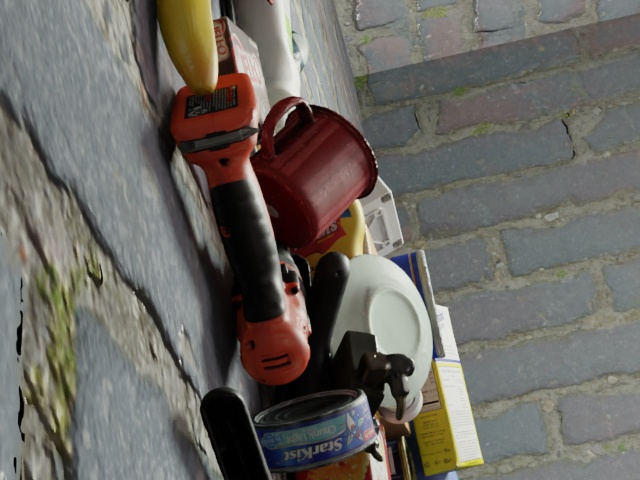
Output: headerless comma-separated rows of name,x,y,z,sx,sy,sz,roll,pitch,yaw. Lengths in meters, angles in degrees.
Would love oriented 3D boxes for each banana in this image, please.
banana,-0.085,-0.171,0.746,0.069,0.037,0.197,43,27,-23

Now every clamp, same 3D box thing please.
clamp,-0.014,0.087,0.835,0.120,0.039,0.171,-151,-110,-77
clamp,-0.031,0.178,0.633,0.210,0.036,0.164,65,15,-73

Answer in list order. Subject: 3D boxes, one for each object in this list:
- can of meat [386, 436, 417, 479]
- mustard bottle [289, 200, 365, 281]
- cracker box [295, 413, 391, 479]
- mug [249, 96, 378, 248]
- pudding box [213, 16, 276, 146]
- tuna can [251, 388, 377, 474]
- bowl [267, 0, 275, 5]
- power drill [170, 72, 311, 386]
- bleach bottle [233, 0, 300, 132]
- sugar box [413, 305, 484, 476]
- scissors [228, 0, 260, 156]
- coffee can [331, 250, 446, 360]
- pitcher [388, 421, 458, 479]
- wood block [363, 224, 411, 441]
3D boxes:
can of meat,0.053,0.240,1.074,0.102,0.084,0.057,65,15,-66
mustard bottle,-0.006,0.001,0.930,0.058,0.096,0.191,29,50,-79
cracker box,0.026,0.236,0.895,0.164,0.072,0.214,67,13,-61
mug,-0.017,-0.056,0.838,0.081,0.093,0.117,-46,137,-33
pudding box,-0.069,-0.123,0.858,0.113,0.039,0.090,1,78,-84
tuna can,-0.006,0.130,0.735,0.086,0.086,0.034,-40,116,-83
bowl,-0.085,-0.286,0.957,0.162,0.055,0.162,-12,90,-84
power drill,-0.050,-0.016,0.739,0.184,0.057,0.187,-107,-179,-67
bleach bottle,-0.057,-0.220,1.064,0.102,0.068,0.251,57,24,-71
sugar box,0.123,0.157,1.133,0.093,0.048,0.176,19,54,-64
scissors,-0.073,-0.151,1.000,0.096,0.016,0.202,74,7,-46
coffee can,0.039,0.073,1.000,0.102,0.140,0.103,-12,90,-84
pitcher,0.085,0.253,1.211,0.144,0.149,0.243,10,60,-47
wood block,0.028,0.101,1.099,0.091,0.090,0.206,64,15,-63
